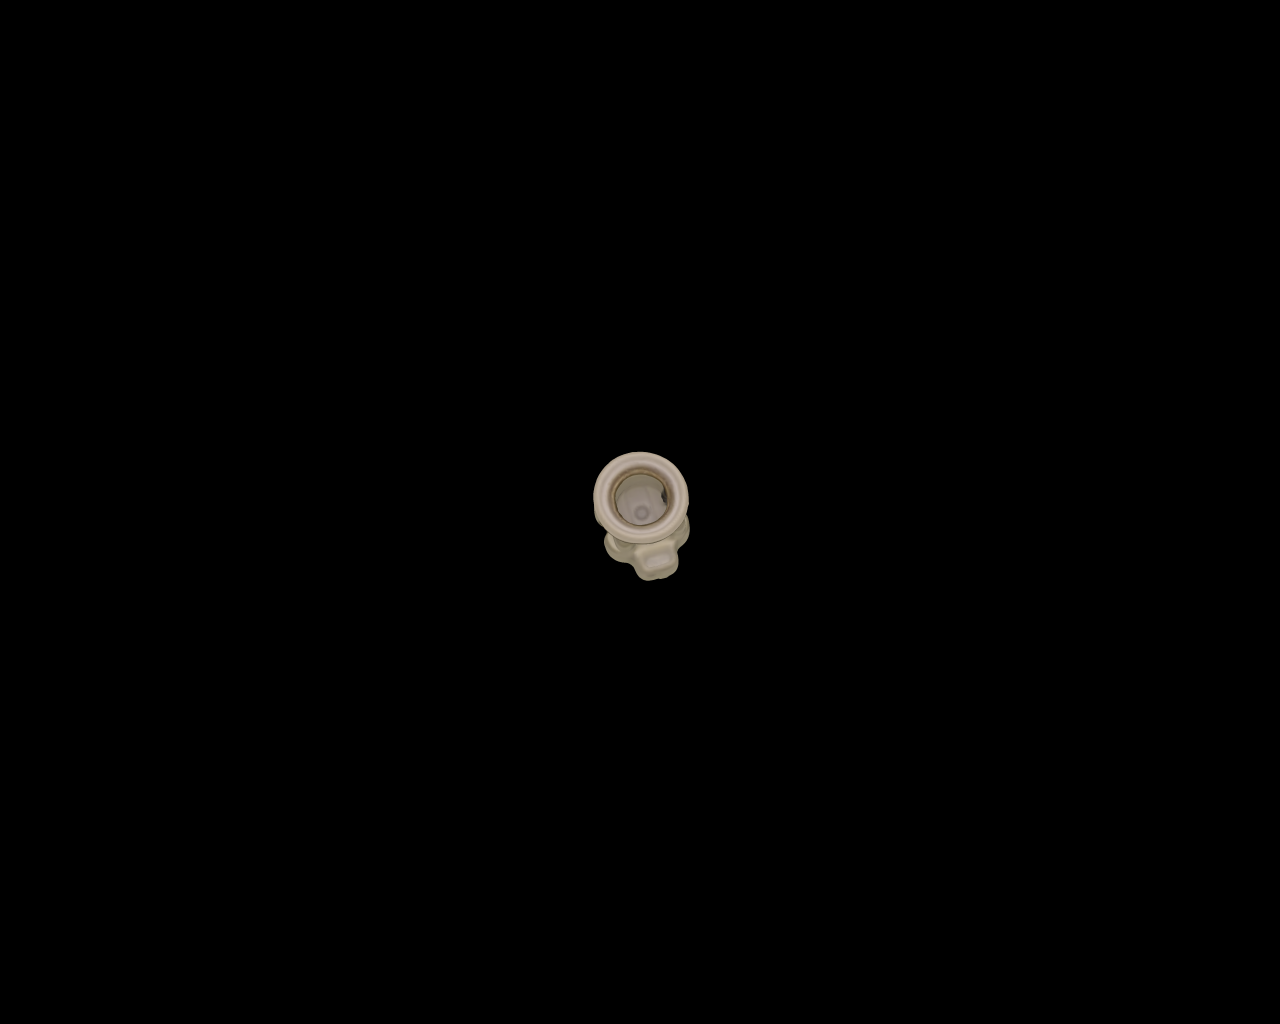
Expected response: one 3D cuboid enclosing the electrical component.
[{"bbox_3d":[0.001,-0.003,0.650,0.058,0.078,0.057,-17,-15,-5],"label":"electrical component"}]
